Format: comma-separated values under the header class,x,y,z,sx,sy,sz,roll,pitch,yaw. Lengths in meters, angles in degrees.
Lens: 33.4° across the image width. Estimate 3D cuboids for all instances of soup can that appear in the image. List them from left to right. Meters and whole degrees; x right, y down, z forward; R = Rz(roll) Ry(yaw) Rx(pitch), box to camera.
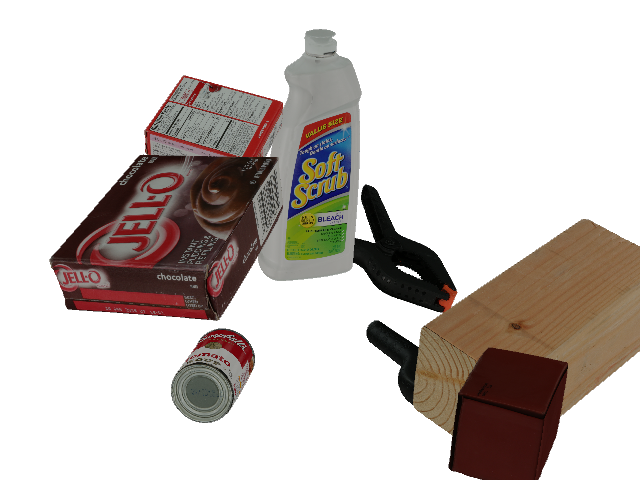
class,x,y,z,sx,sy,sz,roll,pitch,yaw
soup can,-0.113,0.142,1.131,0.068,0.068,0.102,0,16,9

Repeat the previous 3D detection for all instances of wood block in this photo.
class,x,y,z,sx,sy,sz,roll,pitch,yaw
wood block,0.178,0.075,0.852,0.205,0.090,0.091,-29,46,-34

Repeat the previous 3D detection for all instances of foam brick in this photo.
class,x,y,z,sx,sy,sz,roll,pitch,yaw
foam brick,0.114,0.105,0.644,0.053,0.051,0.078,11,20,21

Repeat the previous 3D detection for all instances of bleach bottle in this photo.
class,x,y,z,sx,sy,sz,roll,pitch,yaw
bleach bottle,-0.011,-0.085,1.073,0.102,0.251,0.068,-6,28,-15

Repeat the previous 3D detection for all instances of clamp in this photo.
class,x,y,z,sx,sy,sz,roll,pitch,yaw
clamp,0.065,0.016,1.238,0.164,0.036,0.210,-20,50,-38
clamp,0.123,0.124,1.067,0.120,0.039,0.171,-9,29,-9

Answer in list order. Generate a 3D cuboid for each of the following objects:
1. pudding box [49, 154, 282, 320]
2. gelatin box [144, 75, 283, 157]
class,x,y,z,sx,sy,sz,roll,pitch,yaw
pudding box,-0.079,-0.005,0.579,0.090,0.039,0.113,3,33,18
gelatin box,-0.082,-0.087,0.831,0.089,0.073,0.030,16,-41,9
